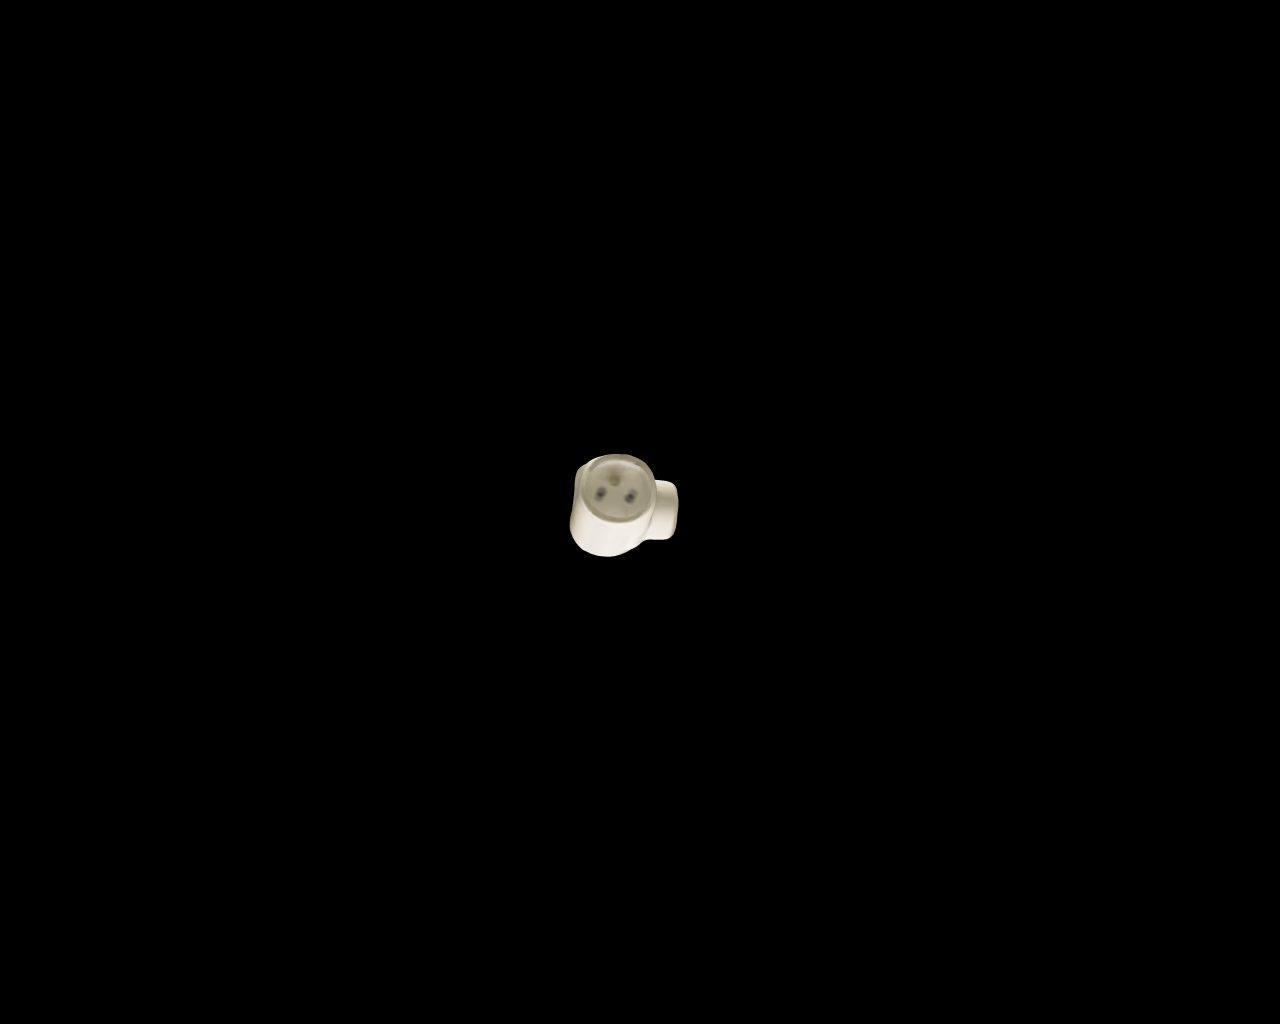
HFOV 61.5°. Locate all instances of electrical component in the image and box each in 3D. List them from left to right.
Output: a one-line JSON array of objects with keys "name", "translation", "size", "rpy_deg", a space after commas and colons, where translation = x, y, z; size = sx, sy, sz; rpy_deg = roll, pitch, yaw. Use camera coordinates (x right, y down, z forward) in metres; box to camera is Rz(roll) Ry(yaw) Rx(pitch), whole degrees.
[{"name": "electrical component", "translation": [0.001, -0.003, 0.650], "size": [0.079, 0.043, 0.077], "rpy_deg": [2, -18, -7]}]
